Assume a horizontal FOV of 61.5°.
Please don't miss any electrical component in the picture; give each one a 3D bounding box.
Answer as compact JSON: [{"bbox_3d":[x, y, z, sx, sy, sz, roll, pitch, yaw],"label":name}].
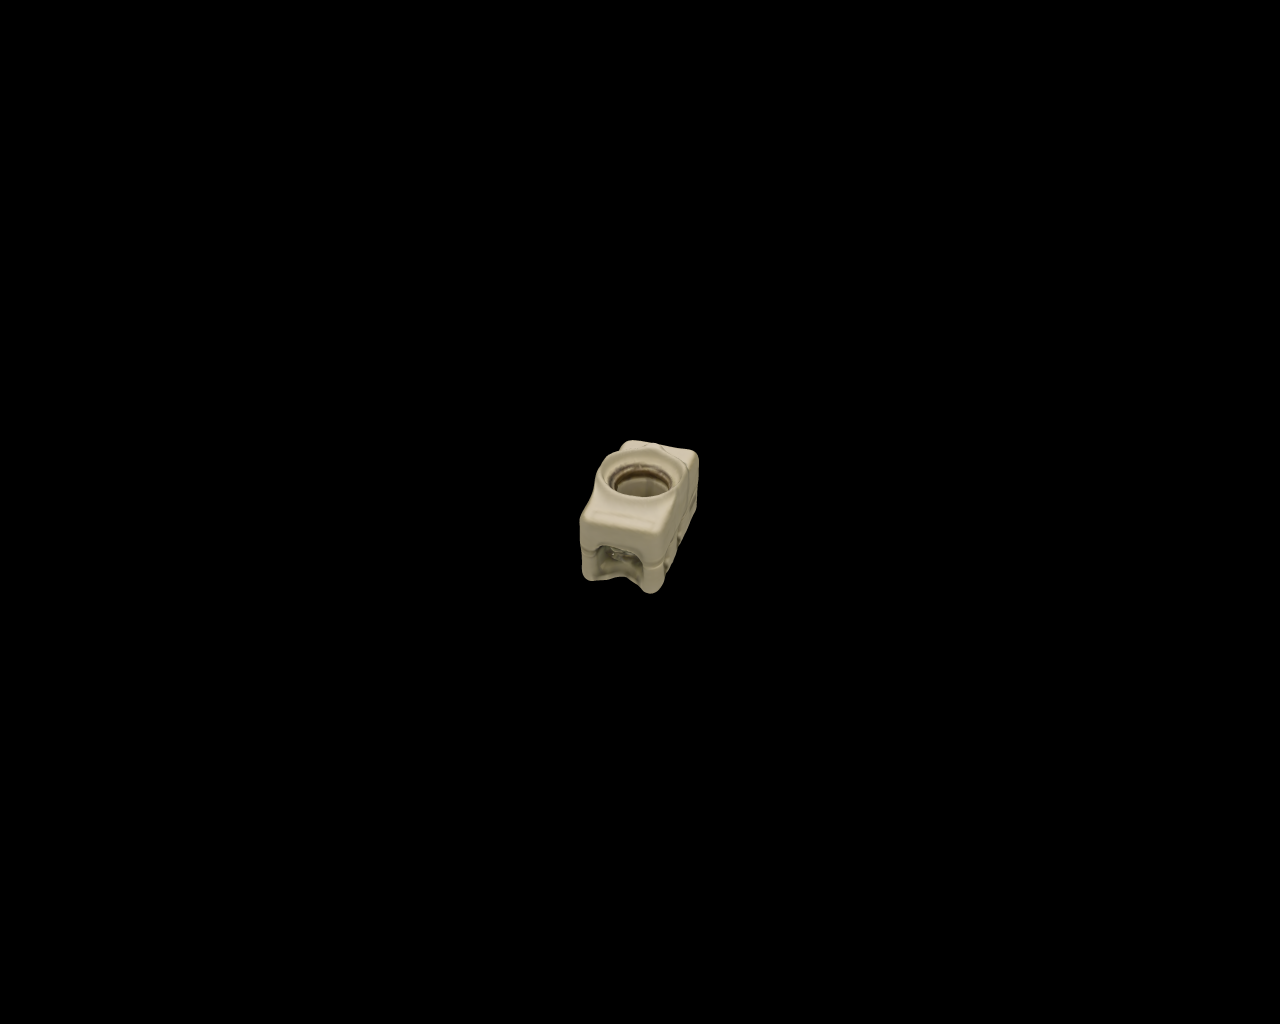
[{"bbox_3d":[0.001,-0.003,0.650,0.050,0.055,0.090,11,39,14],"label":"electrical component"}]
